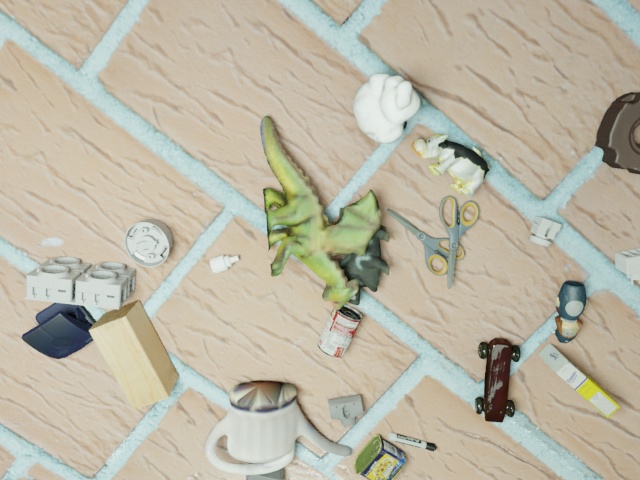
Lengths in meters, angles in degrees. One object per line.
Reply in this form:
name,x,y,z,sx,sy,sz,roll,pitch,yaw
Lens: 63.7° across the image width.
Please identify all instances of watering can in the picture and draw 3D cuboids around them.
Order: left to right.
watering can,-0.090,0.431,1.189,0.348,0.105,0.222,-1,104,-15

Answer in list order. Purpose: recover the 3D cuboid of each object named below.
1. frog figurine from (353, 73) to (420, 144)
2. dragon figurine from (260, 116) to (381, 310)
frog figurine,0.127,-0.252,0.995,0.123,0.161,0.136,-3,105,1
dragon figurine,0.003,-0.053,1.057,0.243,0.123,0.408,-3,96,-2
